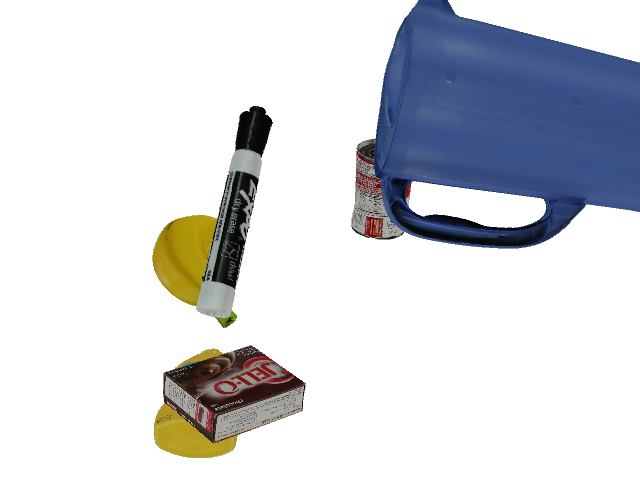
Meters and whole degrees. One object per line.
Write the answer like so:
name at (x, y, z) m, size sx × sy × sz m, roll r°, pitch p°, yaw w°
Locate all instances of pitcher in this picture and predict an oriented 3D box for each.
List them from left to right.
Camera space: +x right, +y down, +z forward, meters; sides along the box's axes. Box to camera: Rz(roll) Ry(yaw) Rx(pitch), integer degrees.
pitcher at (0.164, -0.081, 0.812) m, size 0.242 × 0.149 × 0.145 m, roll 11°, pitch 43°, yaw -4°

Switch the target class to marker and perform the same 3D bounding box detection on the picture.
marker at (-0.046, -0.018, 0.587) m, size 0.020 × 0.121 × 0.020 m, roll 10°, pitch -17°, yaw 3°

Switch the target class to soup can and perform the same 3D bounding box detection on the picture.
soup can at (0.072, -0.060, 1.258) m, size 0.068 × 0.102 × 0.068 m, roll 3°, pitch 27°, yaw -2°

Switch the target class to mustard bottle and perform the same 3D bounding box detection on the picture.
mustard bottle at (-0.142, 0.189, 1.313) m, size 0.096 × 0.058 × 0.191 m, roll 2°, pitch 25°, yaw 1°

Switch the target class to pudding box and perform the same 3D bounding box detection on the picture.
pudding box at (-0.085, 0.150, 1.053) m, size 0.113 × 0.039 × 0.090 m, roll -16°, pitch 30°, yaw -37°

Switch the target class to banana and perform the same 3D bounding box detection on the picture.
banana at (-0.091, 0.013, 0.793) m, size 0.037 × 0.069 × 0.198 m, roll -39°, pitch 13°, yaw 9°
